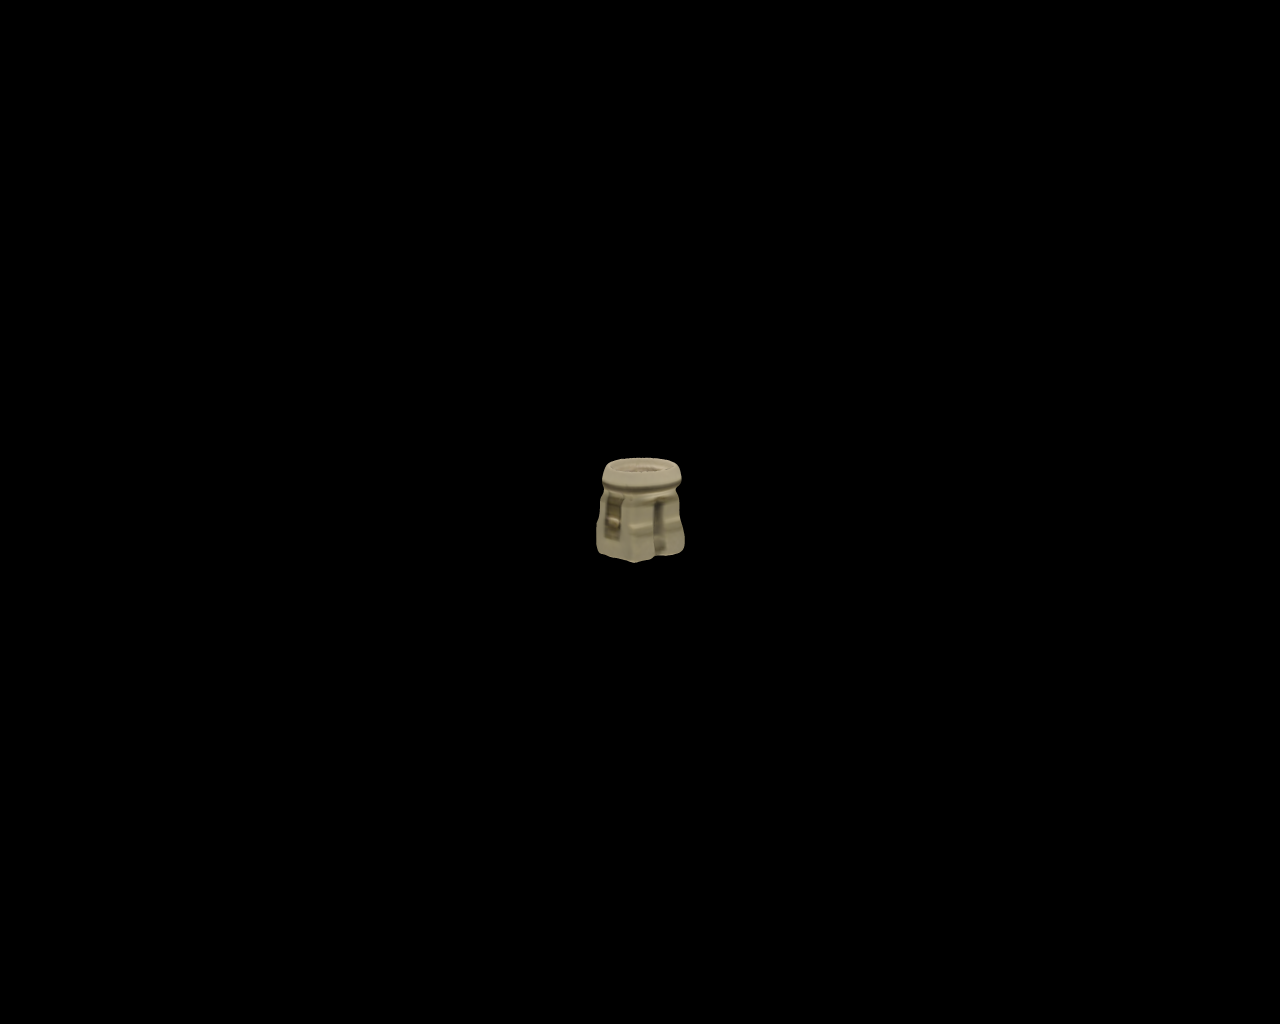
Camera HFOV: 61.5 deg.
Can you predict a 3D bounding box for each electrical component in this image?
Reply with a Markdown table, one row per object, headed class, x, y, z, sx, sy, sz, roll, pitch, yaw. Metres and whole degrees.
| class | x | y | z | sx | sy | sz | roll | pitch | yaw |
| --- | --- | --- | --- | --- | --- | --- | --- | --- | --- |
| electrical component | 0.001 | -0.003 | 0.650 | 0.066 | 0.055 | 0.048 | -11 | 17 | -42 |
